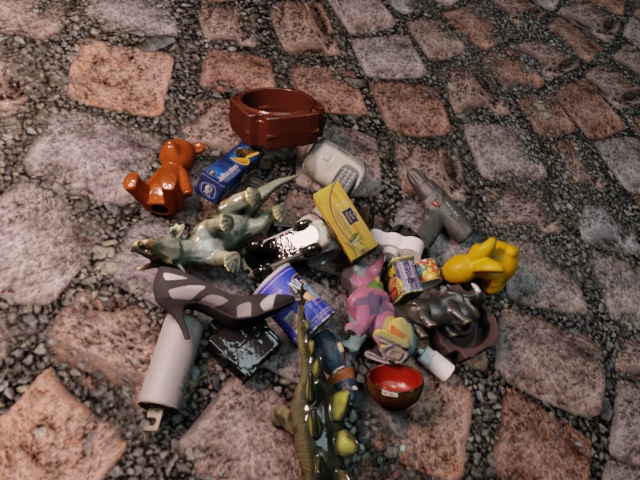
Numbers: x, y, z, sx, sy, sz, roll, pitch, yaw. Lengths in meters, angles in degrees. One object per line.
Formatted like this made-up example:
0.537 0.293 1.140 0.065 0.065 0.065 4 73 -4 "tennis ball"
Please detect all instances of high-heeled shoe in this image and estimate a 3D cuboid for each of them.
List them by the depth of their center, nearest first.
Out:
-0.179 0.093 1.003 0.249 0.086 0.145 -14 75 -25 "high-heeled shoe"

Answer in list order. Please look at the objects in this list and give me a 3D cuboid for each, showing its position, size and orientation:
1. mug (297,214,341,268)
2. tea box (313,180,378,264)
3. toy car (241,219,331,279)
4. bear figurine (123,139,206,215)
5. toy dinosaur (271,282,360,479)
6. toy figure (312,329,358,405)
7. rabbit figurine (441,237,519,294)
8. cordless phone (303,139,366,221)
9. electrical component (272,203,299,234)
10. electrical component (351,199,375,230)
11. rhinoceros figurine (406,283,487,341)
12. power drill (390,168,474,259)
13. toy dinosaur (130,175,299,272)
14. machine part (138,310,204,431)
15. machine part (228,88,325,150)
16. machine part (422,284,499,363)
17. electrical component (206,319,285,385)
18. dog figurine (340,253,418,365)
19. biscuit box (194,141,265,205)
-0.002 -0.004 1.208 0.109 0.081 0.107 -3 61 -50 "mug"
0.056 -0.036 1.188 0.068 0.098 0.169 -30 80 -1 "tea box"
-0.075 0.019 1.141 0.202 0.056 0.073 -23 72 10 "toy car"
-0.324 -0.156 1.156 0.120 0.131 0.196 5 64 9 "bear figurine"
-0.007 0.316 0.947 0.105 0.198 0.471 -3 64 -24 "toy dinosaur"
0.034 0.255 1.076 0.058 0.064 0.154 -12 64 -37 "toy figure"
0.374 0.065 1.258 0.173 0.162 0.122 -7 75 -16 "rabbit figurine"
0.010 -0.138 1.292 0.147 0.088 0.184 33 64 1 "cordless phone"
-0.079 -0.043 1.237 0.063 0.021 0.094 2 60 -19 "electrical component"
0.086 -0.048 1.272 0.045 0.078 0.102 40 52 -39 "electrical component"
0.275 0.150 1.159 0.190 0.073 0.112 -9 52 -19 "rhinoceros figurine"
0.258 -0.056 1.335 0.232 0.086 0.207 44 49 6 "power drill"
-0.203 -0.023 1.117 0.405 0.192 0.131 -41 116 -50 "toy dinosaur"
-0.269 0.224 0.980 0.079 0.079 0.243 16 56 -10 "machine part"
-0.104 -0.298 1.290 0.201 0.087 0.201 -14 38 -24 "machine part"
0.311 0.189 1.217 0.179 0.056 0.179 8 59 -13 "machine part"
-0.154 0.196 1.050 0.134 0.058 0.115 42 55 7 "electrical component"
0.127 0.137 1.148 0.192 0.108 0.219 14 52 8 "dog figurine"
-0.199 -0.154 1.203 0.063 0.059 0.203 33 38 1 "biscuit box"
